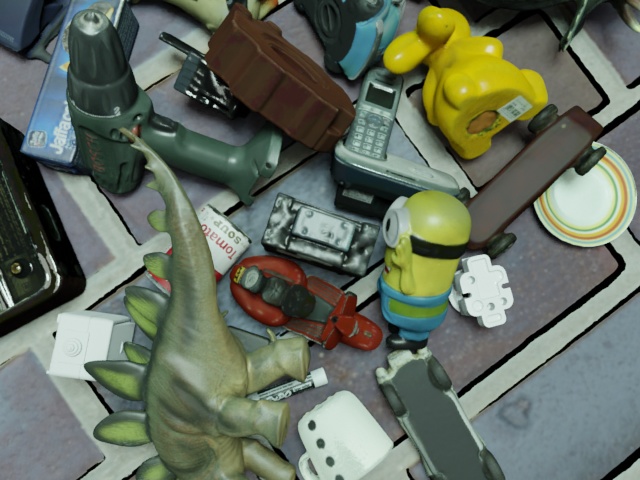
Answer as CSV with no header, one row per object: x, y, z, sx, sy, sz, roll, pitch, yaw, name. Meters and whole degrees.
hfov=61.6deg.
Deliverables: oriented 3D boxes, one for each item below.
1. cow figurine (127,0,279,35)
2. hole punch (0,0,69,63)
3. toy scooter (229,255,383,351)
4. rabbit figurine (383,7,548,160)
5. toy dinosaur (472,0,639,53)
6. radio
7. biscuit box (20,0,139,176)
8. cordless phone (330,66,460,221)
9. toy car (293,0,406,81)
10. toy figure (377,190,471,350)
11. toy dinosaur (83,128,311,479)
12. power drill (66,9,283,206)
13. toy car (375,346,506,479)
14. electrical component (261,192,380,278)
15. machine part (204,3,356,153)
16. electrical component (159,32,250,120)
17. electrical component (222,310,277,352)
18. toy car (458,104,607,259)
-0.159,-0.303,0.625,0.195,0.085,0.127,35,76,-1,cow figurine
-0.353,-0.284,0.606,0.142,0.092,0.115,34,86,-3,hole punch
-0.014,0.069,0.564,0.184,0.135,0.075,25,84,0,toy scooter
0.147,-0.197,0.615,0.162,0.122,0.173,10,55,-36,rabbit figurine
0.209,-0.329,0.609,0.405,0.131,0.192,4,78,-13,toy dinosaur
-0.360,-0.017,0.579,0.131,0.073,0.229,-24,86,-6,radio
-0.269,-0.177,0.610,0.059,0.063,0.202,14,82,-1,biscuit box
0.095,-0.115,0.629,0.147,0.088,0.184,17,64,-2,cordless phone
0.043,-0.276,0.633,0.103,0.109,0.162,-21,73,-28,toy car
0.107,0.033,0.570,0.089,0.082,0.179,-9,119,-12,toy figure
-0.115,0.137,0.508,0.199,0.105,0.470,8,110,8,toy dinosaur
-0.145,-0.109,0.543,0.207,0.232,0.086,8,61,-22,power drill
0.134,0.212,0.599,0.073,0.056,0.201,-29,85,-1,toy car
-0.001,-0.002,0.574,0.115,0.134,0.058,17,83,-4,electrical component
-0.038,-0.170,0.568,0.179,0.179,0.056,43,112,1,machine part
-0.133,-0.185,0.610,0.119,0.075,0.047,28,105,-4,electrical component
-0.090,0.125,0.597,0.102,0.045,0.078,25,81,-1,electrical component
0.236,-0.068,0.625,0.202,0.053,0.089,-46,73,6,toy car
